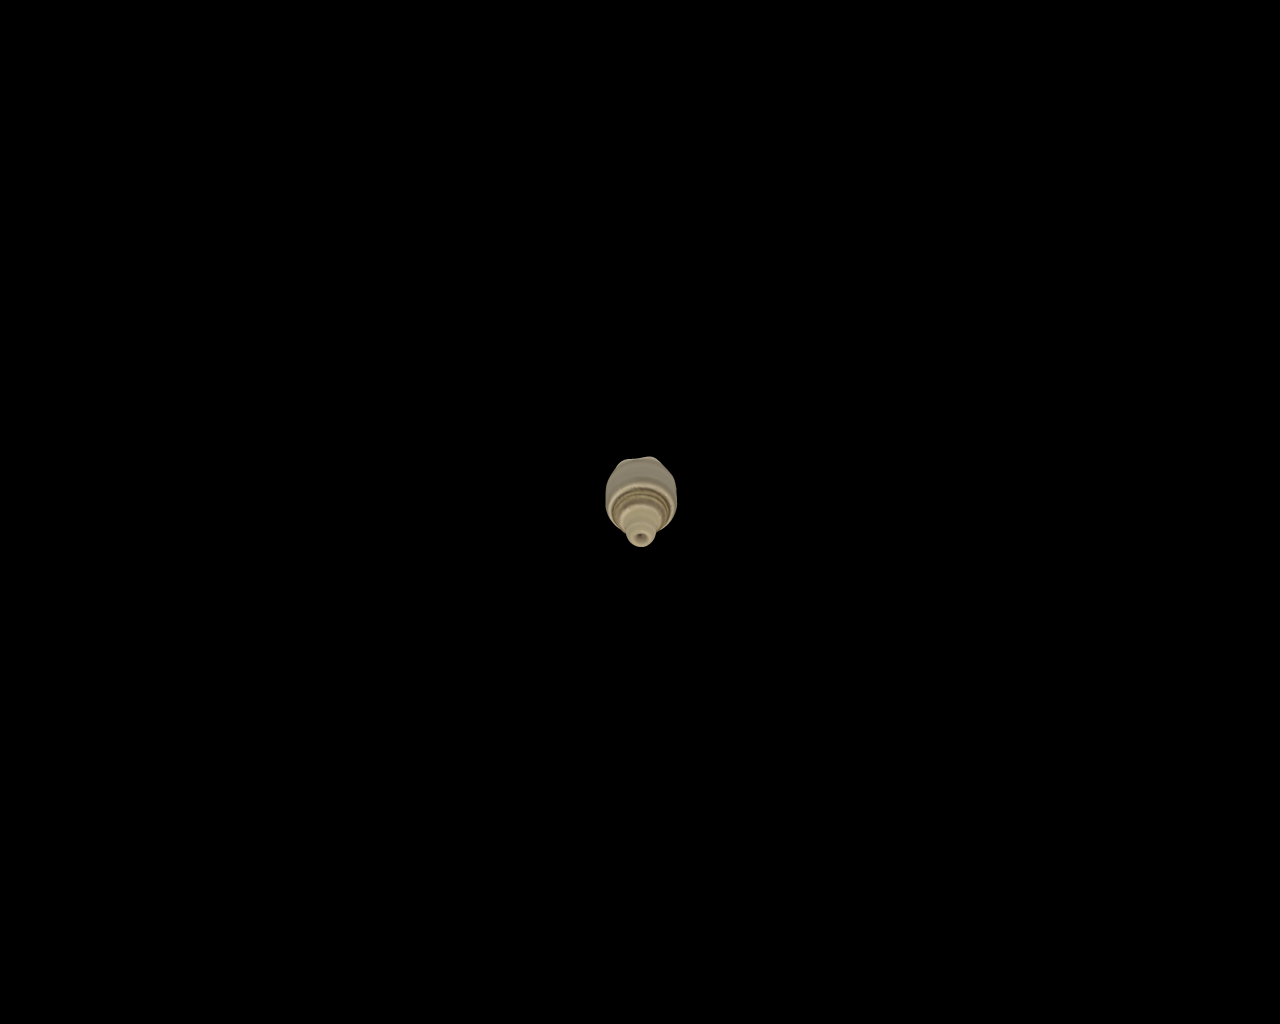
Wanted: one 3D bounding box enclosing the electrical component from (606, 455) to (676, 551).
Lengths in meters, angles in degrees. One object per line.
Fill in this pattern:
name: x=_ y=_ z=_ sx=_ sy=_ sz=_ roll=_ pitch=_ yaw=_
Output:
electrical component: x=0.001 y=-0.003 z=0.650 sx=0.043 sy=0.043 sz=0.062 roll=0 pitch=38 yaw=0
